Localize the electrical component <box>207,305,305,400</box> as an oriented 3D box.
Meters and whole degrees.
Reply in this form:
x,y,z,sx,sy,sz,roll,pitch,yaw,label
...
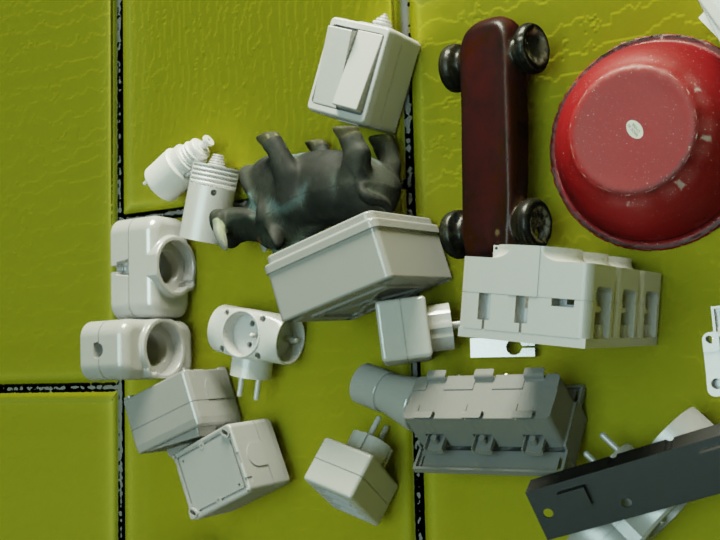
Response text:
x,y,z,sx,sy,sz,roll,pitch,yaw,label
-0.095,0.075,0.950,0.077,0.044,0.079,8,90,32,electrical component

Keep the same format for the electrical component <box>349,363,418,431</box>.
x,y,z,sx,sy,sz,roll,pitch,yaw,label
0.024,0.100,0.877,0.065,0.044,0.044,17,95,37,electrical component

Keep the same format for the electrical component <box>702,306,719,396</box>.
x,y,z,sx,sy,sz,roll,pitch,yaw,label
0.258,0.062,0.720,0.042,0.064,0.081,-9,81,30,electrical component

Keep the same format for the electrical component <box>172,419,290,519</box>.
x,y,z,sx,sy,sz,roll,pitch,yaw,label
-0.116,0.177,0.950,0.096,0.061,0.061,-32,70,35,electrical component

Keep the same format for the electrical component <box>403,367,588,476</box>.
x,y,z,sx,sy,sz,roll,pitch,yaw,label
0.100,0.112,0.808,0.121,0.063,0.078,-5,44,32,electrical component

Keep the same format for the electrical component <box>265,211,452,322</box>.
x,y,z,sx,sy,sz,roll,pitch,yaw,label
0.000,0.000,0.860,0.109,0.109,0.056,-23,77,29,electrical component

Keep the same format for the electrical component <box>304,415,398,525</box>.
x,y,z,sx,sy,sz,roll,pitch,yaw,label
0.002,0.156,0.877,0.047,0.065,0.076,16,66,32,electrical component

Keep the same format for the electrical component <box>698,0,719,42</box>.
x,y,z,sx,sy,sz,roll,pitch,yaw,label
0.269,-0.173,0.731,0.061,0.062,0.096,-37,68,24,electrical component

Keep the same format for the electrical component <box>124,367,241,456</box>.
x,y,z,sx,sy,sz,roll,pitch,yaw,label
-0.165,0.133,0.980,0.096,0.062,0.061,-27,72,28,electrical component

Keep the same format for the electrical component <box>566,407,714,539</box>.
x,y,z,sx,sy,sz,roll,pitch,yaw,label
0.191,0.148,0.761,0.073,0.052,0.138,45,109,26,electrical component

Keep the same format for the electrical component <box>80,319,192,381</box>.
x,y,z,sx,sy,sz,roll,pitch,yaw,label
-0.201,0.073,0.987,0.059,0.095,0.053,-6,83,32,electrical component

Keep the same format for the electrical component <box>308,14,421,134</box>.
x,y,z,sx,sy,sz,roll,pitch,yaw,label
0.003,-0.169,0.898,0.062,0.061,0.096,20,97,31,electrical component

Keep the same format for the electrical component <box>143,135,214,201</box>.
x,y,z,sx,sy,sz,roll,pitch,yaw,label
-0.168,-0.098,1.012,0.078,0.040,0.040,-38,68,24,electrical component

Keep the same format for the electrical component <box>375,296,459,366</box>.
x,y,z,sx,sy,sz,roll,pitch,yaw,label
0.054,0.047,0.853,0.077,0.065,0.047,-7,82,2,electrical component

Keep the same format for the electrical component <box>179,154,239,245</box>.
x,y,z,sx,sy,sz,roll,pitch,yaw,label
-0.138,-0.066,0.989,0.043,0.043,0.081,12,93,32,electrical component

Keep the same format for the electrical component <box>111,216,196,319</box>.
x,y,z,sx,sy,sz,roll,pitch,yaw,label
-0.195,-0.001,1.014,0.059,0.054,0.095,-5,83,32,electrical component

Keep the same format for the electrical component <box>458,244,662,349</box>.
x,y,z,sx,sy,sz,roll,pitch,yaw,label
0.142,0.018,0.744,0.089,0.150,0.061,4,89,32,electrical component
